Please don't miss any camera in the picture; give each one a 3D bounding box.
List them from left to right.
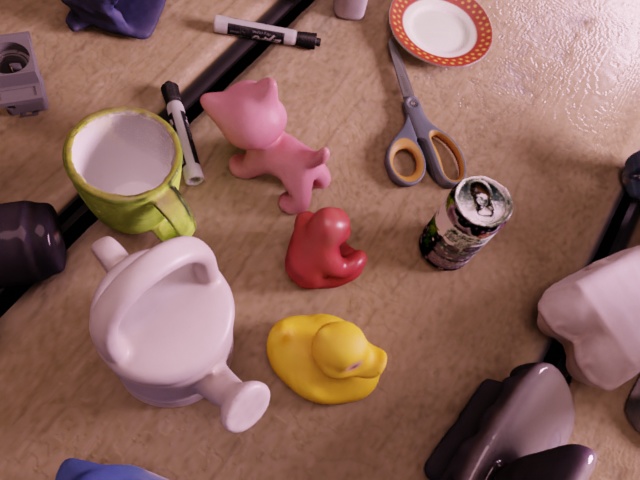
[{"bbox_3d":[-0.280,0.020,0.452,0.137,0.101,0.143,-10,68,-14],"label":"camera"}]

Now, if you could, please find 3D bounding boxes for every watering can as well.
[{"bbox_3d":[-0.105,0.061,0.413,0.173,0.194,0.101,25,65,2],"label":"watering can"}]

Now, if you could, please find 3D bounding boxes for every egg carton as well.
[{"bbox_3d":[0.285,0.070,0.545,0.150,0.069,0.107,-24,72,-19],"label":"egg carton"}]

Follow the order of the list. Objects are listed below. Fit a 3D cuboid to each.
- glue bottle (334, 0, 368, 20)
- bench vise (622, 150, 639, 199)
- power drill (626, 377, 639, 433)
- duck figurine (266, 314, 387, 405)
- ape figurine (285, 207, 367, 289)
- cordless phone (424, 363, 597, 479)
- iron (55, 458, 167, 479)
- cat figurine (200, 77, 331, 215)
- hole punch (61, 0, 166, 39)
[{"bbox_3d":[0.047,-0.330,0.624,0.037,0.173,0.078,4,66,-8],"label":"glue bottle"},{"bbox_3d":[0.383,-0.061,0.537,0.122,0.219,0.207,-17,70,-16],"label":"bench vise"},{"bbox_3d":[0.351,0.117,0.459,0.075,0.208,0.230,38,66,8],"label":"power drill"},{"bbox_3d":[0.008,0.092,0.478,0.104,0.086,0.077,22,65,0],"label":"duck figurine"},{"bbox_3d":[0.005,0.002,0.514,0.076,0.092,0.077,-28,73,-20],"label":"ape figurine"},{"bbox_3d":[0.164,0.154,0.423,0.094,0.185,0.148,36,66,7],"label":"cordless phone"},{"bbox_3d":[-0.080,0.232,0.370,0.258,0.141,0.119,21,65,0],"label":"iron"},{"bbox_3d":[-0.046,-0.098,0.536,0.127,0.117,0.067,32,65,5],"label":"cat figurine"},{"bbox_3d":[-0.219,-0.280,0.601,0.101,0.091,0.108,11,65,-5],"label":"hole punch"}]
